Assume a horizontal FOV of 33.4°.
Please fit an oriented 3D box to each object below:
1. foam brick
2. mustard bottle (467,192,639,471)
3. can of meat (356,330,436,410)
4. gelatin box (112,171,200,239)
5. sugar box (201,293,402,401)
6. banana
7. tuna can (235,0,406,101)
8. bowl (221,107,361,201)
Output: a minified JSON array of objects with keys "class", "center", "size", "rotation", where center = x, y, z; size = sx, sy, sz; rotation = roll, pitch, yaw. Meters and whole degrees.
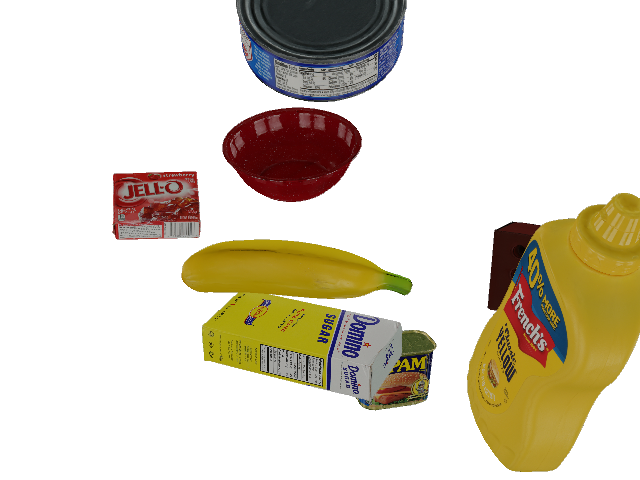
[{"class":"foam brick","center":[0.189,0.026,0.982],"size":[0.053,0.078,0.051],"rotation":[9,16,28]},{"class":"mustard bottle","center":[0.139,0.045,0.607],"size":[0.058,0.096,0.192],"rotation":[3,-42,-12]},{"class":"can of meat","center":[0.096,0.170,1.400],"size":[0.102,0.084,0.057],"rotation":[-4,25,-19]},{"class":"gelatin box","center":[-0.171,-0.037,1.111],"size":[0.089,0.073,0.030],"rotation":[-1,-42,-9]},{"class":"sugar box","center":[-0.017,0.098,1.037],"size":[0.176,0.048,0.093],"rotation":[8,26,21]},{"class":"banana","center":[-0.037,0.025,0.765],"size":[0.198,0.037,0.069],"rotation":[3,-25,33]},{"class":"tuna can","center":[0.001,-0.113,0.547],"size":[0.086,0.086,0.034],"rotation":[0,-32,1]},{"class":"bowl","center":[-0.032,-0.093,1.246],"size":[0.162,0.055,0.162],"rotation":[-2,37,1]}]
